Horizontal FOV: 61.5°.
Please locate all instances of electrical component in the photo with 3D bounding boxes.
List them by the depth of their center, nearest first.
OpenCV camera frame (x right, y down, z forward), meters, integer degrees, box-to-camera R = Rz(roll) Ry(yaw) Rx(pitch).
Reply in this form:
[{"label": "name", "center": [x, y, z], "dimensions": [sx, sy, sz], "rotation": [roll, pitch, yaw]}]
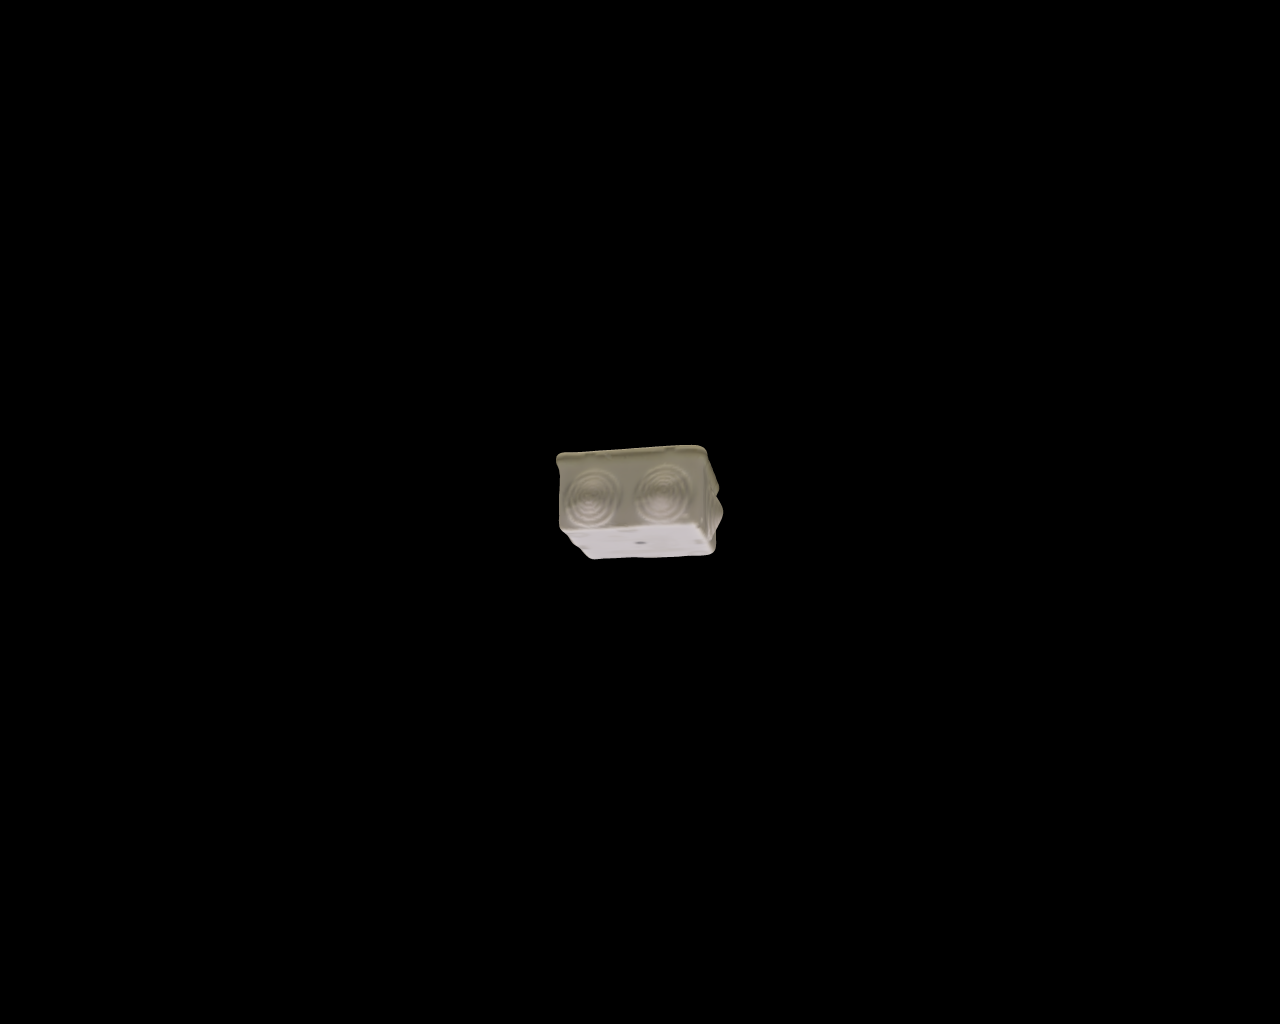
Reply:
[{"label": "electrical component", "center": [0.001, -0.003, 0.650], "dimensions": [0.100, 0.048, 0.099], "rotation": [-3, -15, 9]}]
